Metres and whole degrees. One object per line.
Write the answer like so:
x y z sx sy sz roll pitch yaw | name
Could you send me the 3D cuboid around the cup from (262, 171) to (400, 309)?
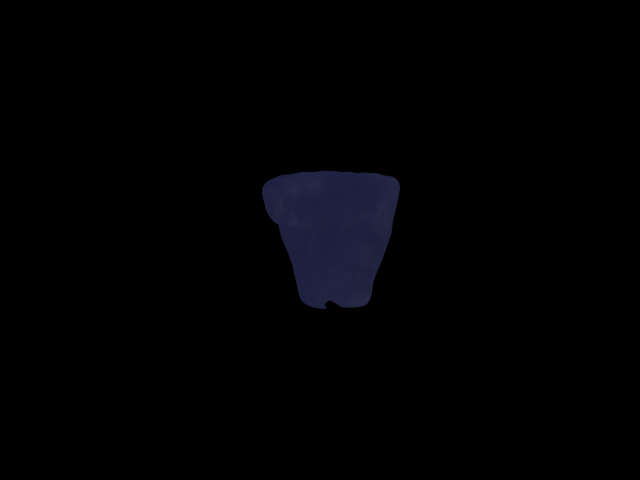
0.004 0.001 0.400 0.091 0.095 0.118 2 3 36 | cup
